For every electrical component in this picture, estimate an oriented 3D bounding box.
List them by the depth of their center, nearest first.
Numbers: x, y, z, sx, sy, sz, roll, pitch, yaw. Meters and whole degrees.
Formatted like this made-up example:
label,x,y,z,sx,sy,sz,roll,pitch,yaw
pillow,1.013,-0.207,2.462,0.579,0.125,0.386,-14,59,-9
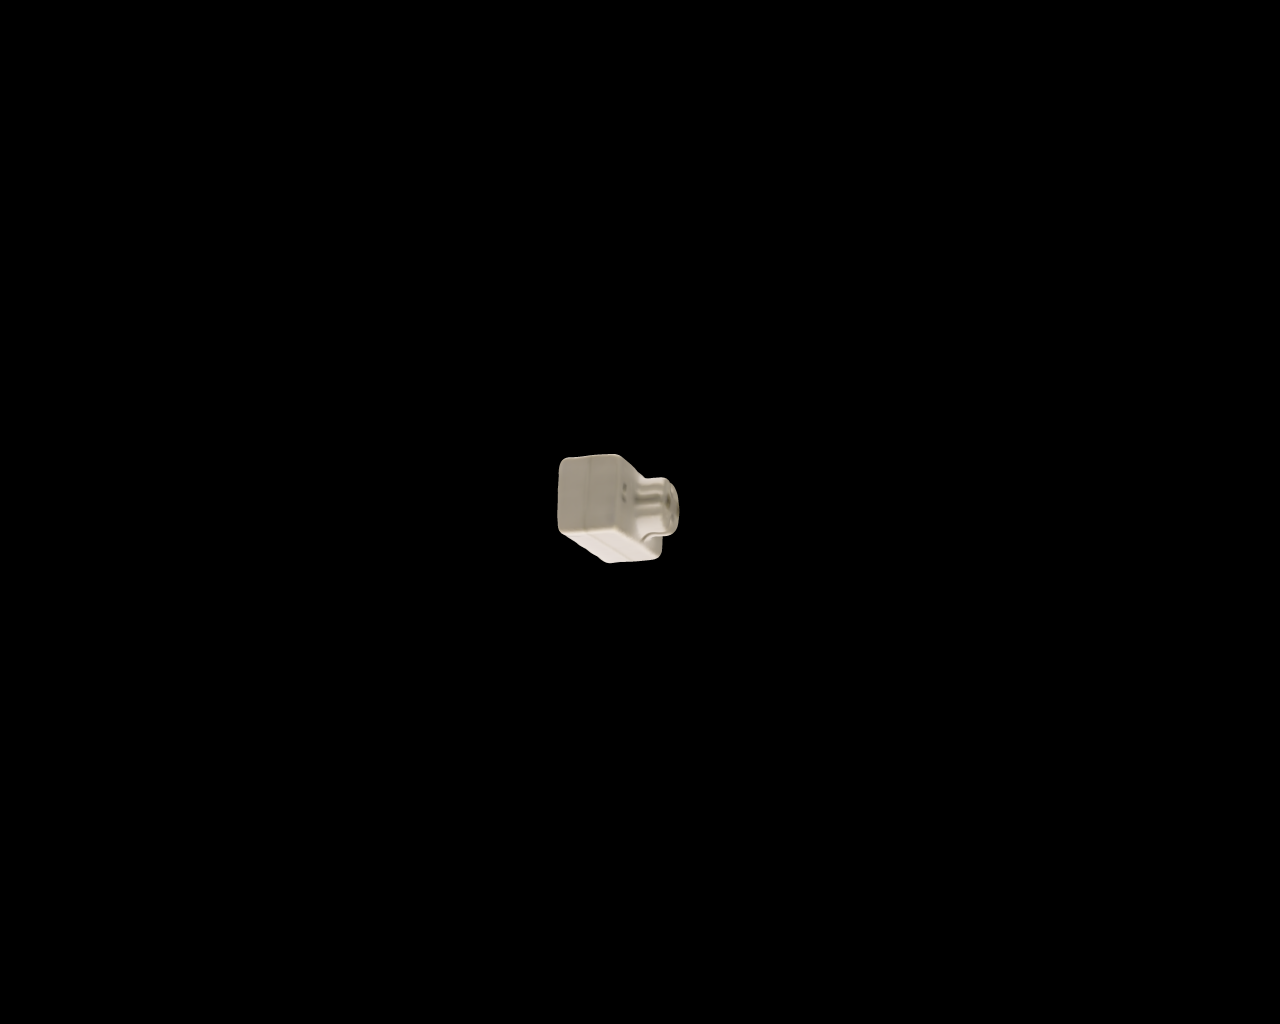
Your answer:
label,x,y,z,sx,sy,sz,roll,pitch,yaw
electrical component,0.001,-0.003,0.650,0.076,0.047,0.083,-6,-17,19
